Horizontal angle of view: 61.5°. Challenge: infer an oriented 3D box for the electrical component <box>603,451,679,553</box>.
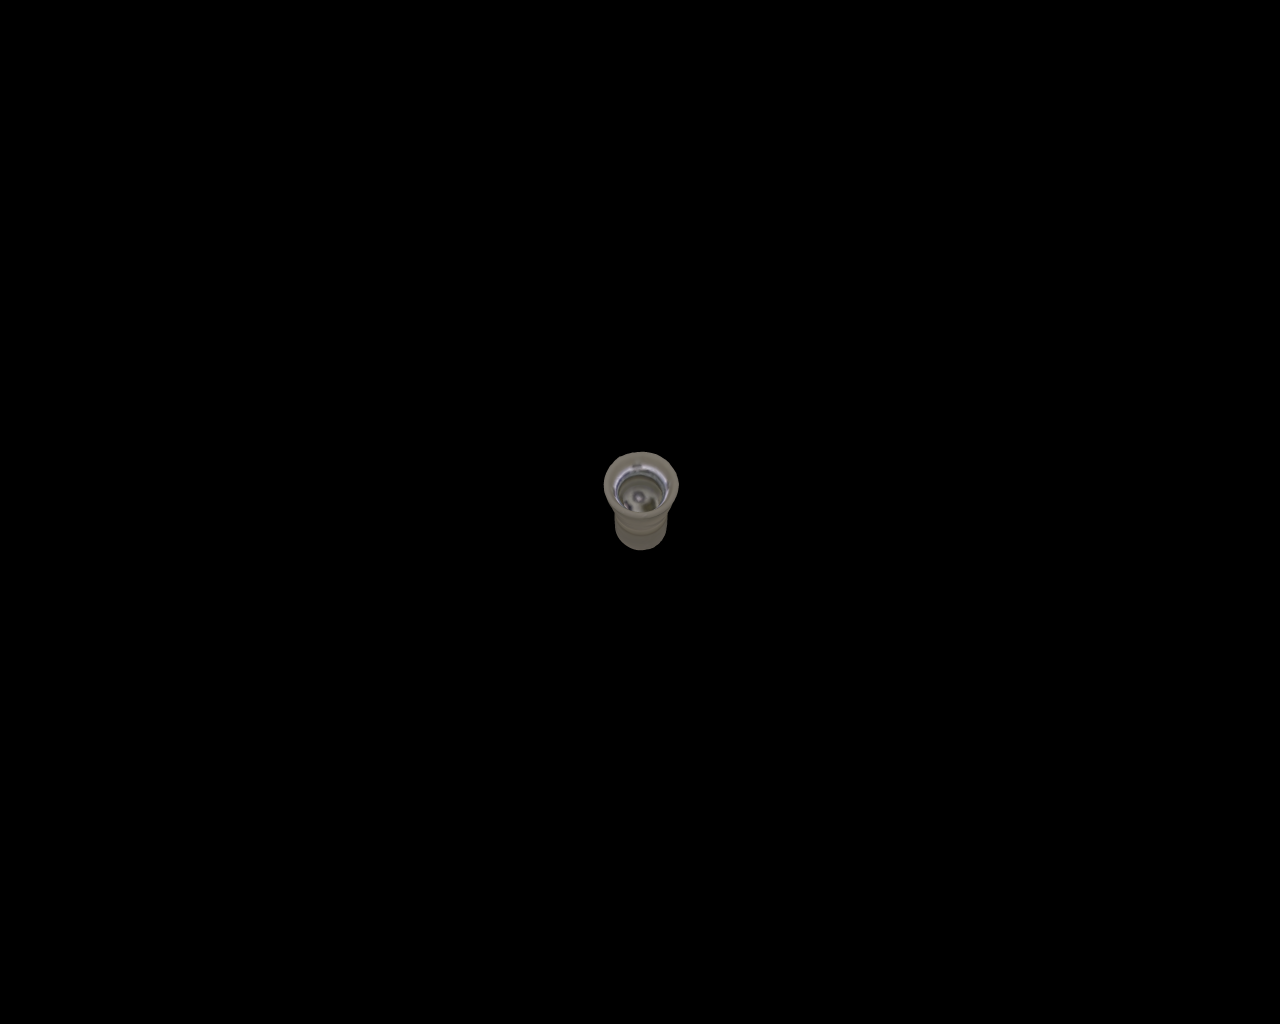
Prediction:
[{"bbox_3d":[0.001,-0.003,0.650,0.044,0.044,0.065,0,-26,0],"label":"electrical component"}]
